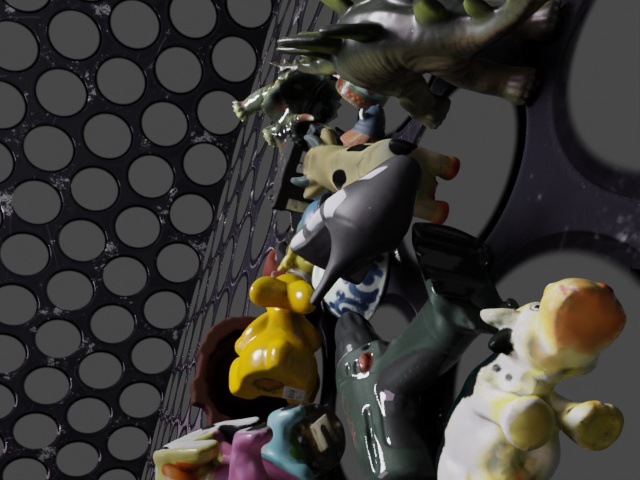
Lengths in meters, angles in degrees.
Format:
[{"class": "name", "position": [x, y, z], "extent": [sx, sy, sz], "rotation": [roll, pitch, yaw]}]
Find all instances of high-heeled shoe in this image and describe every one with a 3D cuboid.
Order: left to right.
[{"class": "high-heeled shoe", "position": [0.039, -0.025, 0.507], "extent": [0.145, 0.086, 0.249], "rotation": [-58, 3, 15]}]

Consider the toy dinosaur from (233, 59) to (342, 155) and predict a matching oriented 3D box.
[{"class": "toy dinosaur", "position": [-0.017, -0.271, 0.966], "extent": [0.192, 0.131, 0.405], "rotation": [-17, 30, 34]}]

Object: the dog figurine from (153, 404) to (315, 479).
[{"class": "dog figurine", "position": [-0.056, 0.286, 0.521], "extent": [0.108, 0.192, 0.219], "rotation": [15, -122, -69]}]

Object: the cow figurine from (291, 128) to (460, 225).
[{"class": "cow figurine", "position": [0.048, -0.071, 0.590], "extent": [0.085, 0.127, 0.195], "rotation": [-72, 19, 1]}]

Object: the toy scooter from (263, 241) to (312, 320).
[{"class": "toy scooter", "position": [-0.060, 0.097, 0.887], "extent": [0.184, 0.075, 0.135], "rotation": [-105, 33, -50]}]

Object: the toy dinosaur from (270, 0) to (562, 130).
[{"class": "toy dinosaur", "position": [0.062, -0.195, 0.534], "extent": [0.472, 0.198, 0.105], "rotation": [-165, 93, -71]}]

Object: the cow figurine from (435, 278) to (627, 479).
[{"class": "cow figurine", "position": [0.122, 0.097, 0.327], "extent": [0.098, 0.068, 0.167], "rotation": [-129, 57, -77]}]

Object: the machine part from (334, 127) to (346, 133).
[{"class": "machine part", "position": [0.018, -0.149, 0.907], "extent": [0.139, 0.039, 0.084], "rotation": [-134, 55, -68]}]

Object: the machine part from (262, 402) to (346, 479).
[{"class": "machine part", "position": [-0.035, 0.264, 0.657], "extent": [0.243, 0.079, 0.079], "rotation": [122, 156, -46]}]

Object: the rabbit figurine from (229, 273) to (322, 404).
[{"class": "rabbit figurine", "position": [-0.054, 0.111, 0.713], "extent": [0.162, 0.122, 0.173], "rotation": [88, -170, -47]}]

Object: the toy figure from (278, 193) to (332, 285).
[{"class": "toy figure", "position": [0.002, -0.001, 0.761], "extent": [0.180, 0.082, 0.089], "rotation": [115, -179, -52]}]

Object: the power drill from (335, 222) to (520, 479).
[{"class": "power drill", "position": [0.071, 0.087, 0.471], "extent": [0.207, 0.086, 0.232], "rotation": [-59, 22, 30]}]

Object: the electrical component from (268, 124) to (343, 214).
[{"class": "electrical component", "position": [-0.005, -0.101, 0.807], "extent": [0.058, 0.115, 0.134], "rotation": [-117, 45, -59]}]

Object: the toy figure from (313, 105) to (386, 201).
[{"class": "toy figure", "position": [0.043, -0.115, 0.743], "extent": [0.154, 0.058, 0.064], "rotation": [-50, 2, 22]}]

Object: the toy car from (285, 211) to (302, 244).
[{"class": "toy car", "position": [-0.023, -0.053, 0.927], "extent": [0.073, 0.056, 0.202], "rotation": [-57, 26, 33]}]

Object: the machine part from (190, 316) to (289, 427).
[{"class": "machine part", "position": [-0.099, 0.196, 0.767], "extent": [0.056, 0.179, 0.179], "rotation": [132, 148, -61]}]
